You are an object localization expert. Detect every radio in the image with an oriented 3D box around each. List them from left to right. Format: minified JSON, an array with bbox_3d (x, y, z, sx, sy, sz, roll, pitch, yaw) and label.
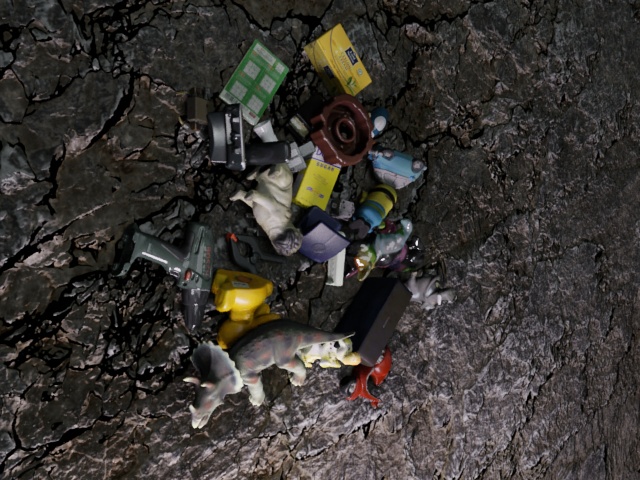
[{"bbox_3d":[0.130,0.204,1.395,0.073,0.131,0.229,46,65,-26],"label":"radio"}]

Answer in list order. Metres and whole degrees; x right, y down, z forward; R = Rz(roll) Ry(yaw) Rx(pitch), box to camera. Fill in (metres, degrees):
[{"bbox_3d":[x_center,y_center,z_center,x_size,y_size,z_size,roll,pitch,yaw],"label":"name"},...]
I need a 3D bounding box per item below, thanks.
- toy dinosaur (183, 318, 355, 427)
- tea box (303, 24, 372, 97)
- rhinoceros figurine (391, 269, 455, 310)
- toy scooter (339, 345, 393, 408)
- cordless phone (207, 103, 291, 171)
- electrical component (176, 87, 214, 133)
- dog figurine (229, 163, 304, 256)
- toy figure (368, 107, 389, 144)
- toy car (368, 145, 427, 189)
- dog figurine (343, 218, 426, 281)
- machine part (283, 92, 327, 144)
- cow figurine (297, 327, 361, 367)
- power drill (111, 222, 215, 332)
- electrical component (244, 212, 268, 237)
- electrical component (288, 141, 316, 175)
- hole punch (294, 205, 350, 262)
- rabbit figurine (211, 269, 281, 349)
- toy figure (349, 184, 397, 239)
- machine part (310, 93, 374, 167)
[{"bbox_3d":[-0.115,0.240,1.160,0.405,0.131,0.191,-30,138,-16],"label":"toy dinosaur"},{"bbox_3d":[0.046,-0.448,1.376,0.098,0.068,0.169,-46,113,-25],"label":"tea box"},{"bbox_3d":[0.273,0.137,1.459,0.073,0.190,0.112,-3,87,-48],"label":"rhinoceros figurine"},{"bbox_3d":[0.140,0.371,1.437,0.184,0.075,0.135,-46,114,-22],"label":"toy scooter"},{"bbox_3d":[-0.147,-0.226,1.167,0.088,0.184,0.146,-13,103,-61],"label":"cordless phone"},{"bbox_3d":[-0.272,-0.285,1.173,0.078,0.045,0.102,-13,101,-63],"label":"electrical component"},{"bbox_3d":[-0.087,-0.079,1.241,0.172,0.121,0.190,-47,118,-10],"label":"dog figurine"},{"bbox_3d":[0.130,-0.290,1.443,0.064,0.058,0.154,34,71,-3],"label":"toy figure"},{"bbox_3d":[0.202,-0.192,1.467,0.161,0.109,0.102,13,100,-26],"label":"toy car"},{"bbox_3d":[0.165,0.050,1.439,0.219,0.109,0.191,-42,115,-22],"label":"dog figurine"},{"bbox_3d":[-0.029,-0.310,1.344,0.084,0.039,0.139,40,70,-20],"label":"machine part"},{"bbox_3d":[0.021,0.259,1.302,0.068,0.168,0.098,39,50,-59],"label":"cow figurine"},{"bbox_3d":[-0.317,0.062,1.117,0.207,0.086,0.232,17,78,-30],"label":"power drill"},{"bbox_3d":[-0.136,-0.039,1.277,0.094,0.021,0.063,1,89,-34],"label":"electrical component"},{"bbox_3d":[-0.062,-0.199,1.292,0.119,0.048,0.074,-24,106,-8],"label":"electrical component"},{"bbox_3d":[-0.003,-0.004,1.311,0.142,0.092,0.115,33,103,-34],"label":"hole punch"},{"bbox_3d":[-0.177,0.162,1.206,0.162,0.122,0.173,7,105,-34],"label":"rabbit figurine"},{"bbox_3d":[0.144,-0.077,1.411,0.180,0.089,0.082,-52,124,-48],"label":"toy figure"},{"bbox_3d":[0.056,-0.272,1.341,0.179,0.056,0.179,3,85,-37],"label":"machine part"}]
